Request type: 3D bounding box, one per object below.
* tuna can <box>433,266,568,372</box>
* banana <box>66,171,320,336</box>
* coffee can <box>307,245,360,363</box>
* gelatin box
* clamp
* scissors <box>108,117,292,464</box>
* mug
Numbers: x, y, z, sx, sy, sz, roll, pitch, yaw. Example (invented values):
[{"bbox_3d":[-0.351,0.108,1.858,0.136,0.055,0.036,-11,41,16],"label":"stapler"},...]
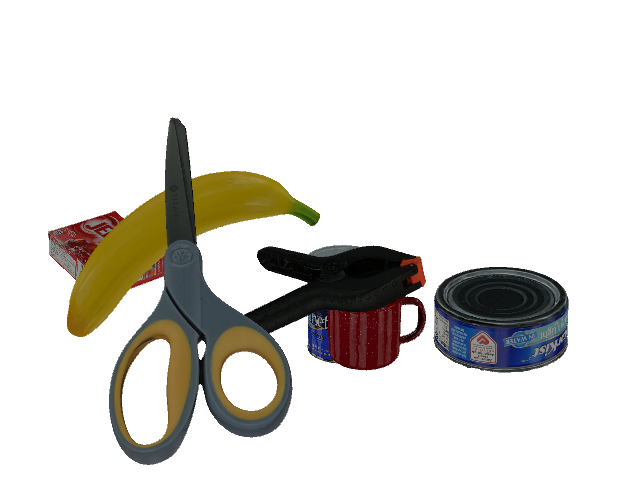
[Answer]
[{"bbox_3d":[0.115,0.049,0.683,0.086,0.034,0.086,-3,23,1],"label":"tuna can"},{"bbox_3d":[-0.102,0.001,0.740,0.198,0.069,0.037,-25,11,7],"label":"banana"},{"bbox_3d":[0.032,0.090,1.519,0.103,0.140,0.103,-1,21,0],"label":"coffee can"},{"bbox_3d":[-0.196,0.012,0.980,0.073,0.030,0.089,-21,42,-37],"label":"gelatin box"},{"bbox_3d":[0.006,0.044,0.967,0.172,0.039,0.120,-4,41,22],"label":"clamp"},{"bbox_3d":[-0.052,0.019,0.542,0.096,0.201,0.016,7,-33,6],"label":"scissors"},{"bbox_3d":[0.061,0.092,1.204,0.117,0.081,0.093,-4,23,-8],"label":"mug"}]
